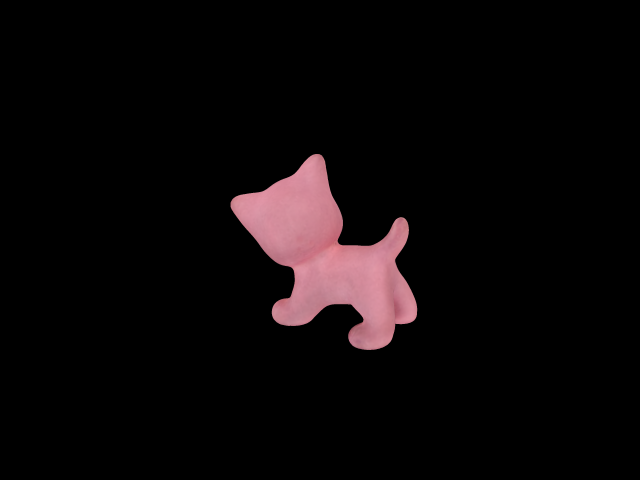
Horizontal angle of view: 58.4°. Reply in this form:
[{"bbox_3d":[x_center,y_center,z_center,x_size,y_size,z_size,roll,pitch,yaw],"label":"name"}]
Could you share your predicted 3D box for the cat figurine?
[{"bbox_3d":[0.004,0.001,0.400,0.127,0.118,0.067,10,23,26],"label":"cat figurine"}]
